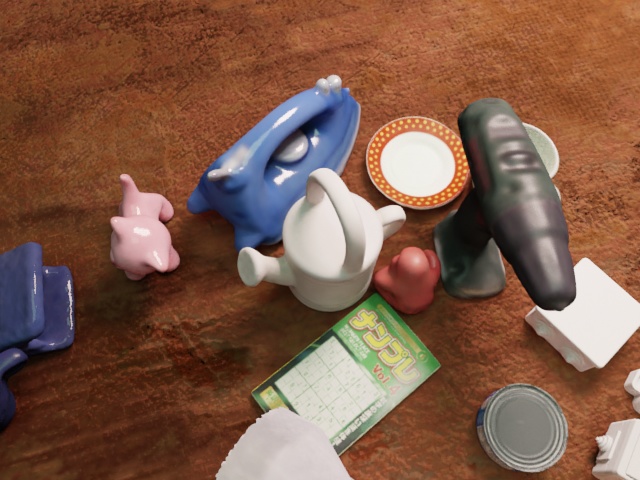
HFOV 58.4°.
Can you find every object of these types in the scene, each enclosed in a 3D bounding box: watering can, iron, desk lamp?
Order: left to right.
[{"bbox_3d":[-0.034,-0.113,0.650,0.118,0.141,0.259,38,71,13],"label":"iron"},{"bbox_3d":[0.006,0.004,0.574,0.100,0.194,0.173,42,72,14],"label":"watering can"},{"bbox_3d":[0.017,0.239,0.467,0.203,0.213,0.118,28,69,10],"label":"desk lamp"}]

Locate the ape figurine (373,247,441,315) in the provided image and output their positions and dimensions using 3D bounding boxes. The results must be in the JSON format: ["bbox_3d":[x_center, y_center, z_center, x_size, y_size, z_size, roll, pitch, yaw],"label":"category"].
[{"bbox_3d":[0.098,0.037,0.619,0.078,0.092,0.076,-3,68,-3],"label":"ape figurine"}]

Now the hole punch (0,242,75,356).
[{"bbox_3d":[-0.318,0.068,0.592,0.101,0.091,0.108,-11,68,-6],"label":"hole punch"}]

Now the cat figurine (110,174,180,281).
[{"bbox_3d":[-0.194,-0.010,0.614,0.067,0.118,0.127,-14,69,-8],"label":"cat figurine"}]

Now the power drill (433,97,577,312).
[{"bbox_3d":[0.178,-0.014,0.580,0.075,0.208,0.229,-6,68,-4],"label":"power drill"}]

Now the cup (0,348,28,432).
[{"bbox_3d":[-0.327,0.151,0.555,0.118,0.095,0.091,-36,73,-15],"label":"cup"}]
